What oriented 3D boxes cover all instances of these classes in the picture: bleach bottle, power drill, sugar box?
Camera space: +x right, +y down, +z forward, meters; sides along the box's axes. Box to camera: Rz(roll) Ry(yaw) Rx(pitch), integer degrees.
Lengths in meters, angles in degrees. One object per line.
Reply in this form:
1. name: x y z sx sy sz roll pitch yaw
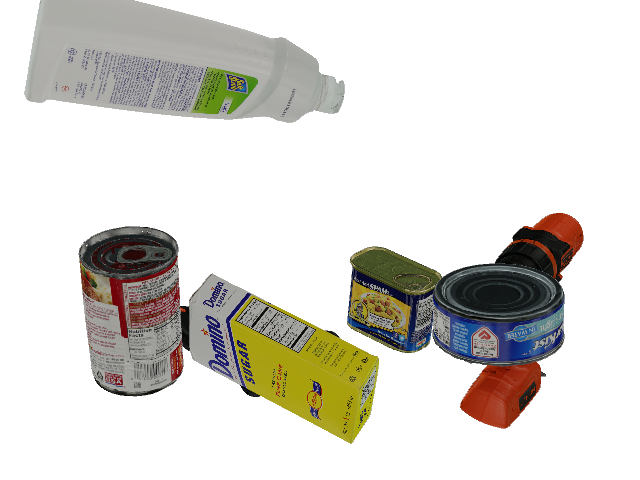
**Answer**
1. bleach bottle: -0.105 -0.137 0.867 0.250 0.068 0.103 10 -31 -16
2. power drill: 0.184 0.080 0.999 0.057 0.188 0.184 24 30 24
3. sugar box: -0.036 0.107 0.962 0.176 0.093 0.048 23 50 16

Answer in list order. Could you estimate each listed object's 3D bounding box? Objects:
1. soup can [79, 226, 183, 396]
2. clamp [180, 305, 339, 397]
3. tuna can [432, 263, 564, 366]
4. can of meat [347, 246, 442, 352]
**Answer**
1. soup can: -0.132 0.050 0.755 0.068 0.102 0.068 1 29 0
2. clamp: -0.103 0.121 1.260 0.210 0.036 0.164 14 23 27
3. tuna can: 0.116 0.046 0.695 0.086 0.034 0.086 -3 23 1
4. can of meat: 0.079 0.066 1.174 0.102 0.084 0.057 25 34 33
